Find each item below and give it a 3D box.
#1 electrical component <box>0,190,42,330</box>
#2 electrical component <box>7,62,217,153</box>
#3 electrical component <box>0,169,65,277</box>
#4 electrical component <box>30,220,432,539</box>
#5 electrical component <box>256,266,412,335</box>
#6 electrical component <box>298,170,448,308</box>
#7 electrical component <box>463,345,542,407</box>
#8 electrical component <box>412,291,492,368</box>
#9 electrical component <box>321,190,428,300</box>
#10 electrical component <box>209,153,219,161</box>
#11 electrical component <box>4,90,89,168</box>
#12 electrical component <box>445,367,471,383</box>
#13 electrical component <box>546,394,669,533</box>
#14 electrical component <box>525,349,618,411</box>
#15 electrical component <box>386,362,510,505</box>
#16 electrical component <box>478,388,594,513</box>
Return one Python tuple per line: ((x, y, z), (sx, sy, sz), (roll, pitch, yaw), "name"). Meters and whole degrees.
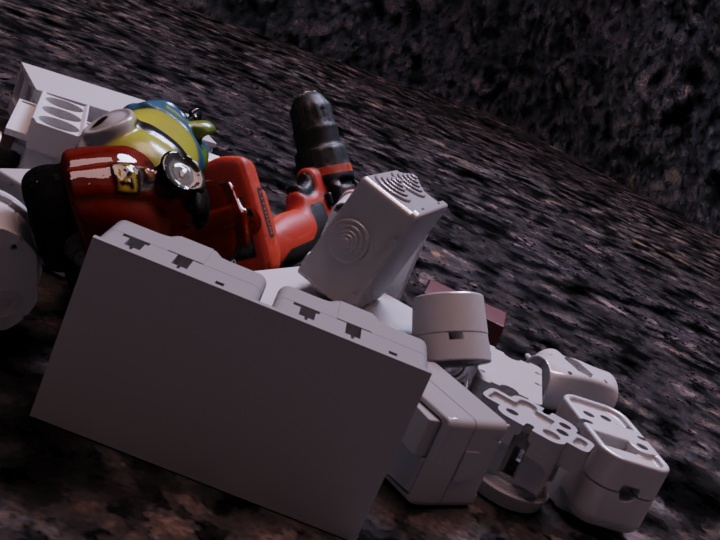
((-0.226, -0.005, 0.626), (0.080, 0.080, 0.051), (14, 23, -31), "electrical component")
((-0.256, -0.143, 1.099), (0.186, 0.060, 0.105), (14, 17, -30), "electrical component")
((-0.217, -0.036, 0.804), (0.100, 0.048, 0.100), (29, 16, 21), "electrical component")
((-0.067, 0.057, 0.589), (0.186, 0.105, 0.060), (22, 15, -3), "electrical component")
((-0.034, 0.050, 0.753), (0.105, 0.060, 0.186), (29, 16, 23), "electrical component")
((0.009, -0.022, 0.756), (0.048, 0.099, 0.100), (39, 17, 9), "electrical component")
((0.099, 0.099, 0.789), (0.050, 0.055, 0.089), (24, 15, 4), "electrical component")
((0.062, 0.042, 0.747), (0.055, 0.047, 0.055), (-2, -11, 0), "electrical component")
((0.000, 0.000, 0.878), (0.078, 0.113, 0.057), (24, 18, 4), "electrical component")
((-0.174, -0.073, 0.943), (0.113, 0.078, 0.057), (17, 13, -22), "electrical component")
((-0.275, -0.113, 0.960), (0.079, 0.063, 0.121), (18, 15, -18), "electrical component")
((0.076, 0.072, 0.877), (0.043, 0.043, 0.062), (29, 17, 20), "electrical component")
((0.165, 0.136, 0.748), (0.054, 0.059, 0.095), (19, 15, -16), "electrical component")
((0.172, 0.094, 0.939), (0.077, 0.043, 0.079), (15, 17, -28), "electrical component")
((0.034, 0.098, 0.684), (0.061, 0.061, 0.096), (10, 19, -40), "electrical component")
((0.106, 0.123, 0.714), (0.078, 0.057, 0.058), (28, 16, 19), "electrical component")
